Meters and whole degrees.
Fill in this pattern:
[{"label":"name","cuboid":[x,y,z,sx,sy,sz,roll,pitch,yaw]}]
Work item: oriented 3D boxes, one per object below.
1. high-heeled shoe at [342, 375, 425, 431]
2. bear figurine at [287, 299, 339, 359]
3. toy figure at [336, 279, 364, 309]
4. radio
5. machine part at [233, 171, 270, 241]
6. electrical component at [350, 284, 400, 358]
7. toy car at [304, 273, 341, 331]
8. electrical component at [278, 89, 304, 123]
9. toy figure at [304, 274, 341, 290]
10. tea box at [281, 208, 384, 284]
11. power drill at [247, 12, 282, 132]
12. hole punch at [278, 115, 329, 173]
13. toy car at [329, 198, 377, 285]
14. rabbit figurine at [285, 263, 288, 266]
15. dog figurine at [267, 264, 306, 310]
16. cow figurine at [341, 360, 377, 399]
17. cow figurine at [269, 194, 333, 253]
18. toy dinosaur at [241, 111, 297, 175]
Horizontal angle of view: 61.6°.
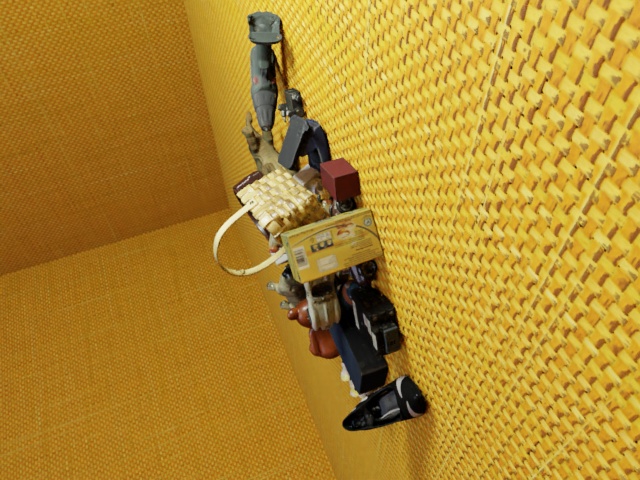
[{"label":"high-heeled shoe","cuboid":[0.123,0.346,1.102,0.248,0.145,0.086,99,150,-67]},{"label":"bear figurine","cuboid":[-0.010,0.233,1.476,0.195,0.120,0.132,51,168,-15]},{"label":"toy figure","cuboid":[0.072,0.121,1.213,0.154,0.064,0.058,129,163,-70]},{"label":"radio","cuboid":[0.083,0.244,1.305,0.131,0.073,0.230,93,155,-56]},{"label":"machine part","cuboid":[-0.149,-0.083,1.456,0.201,0.087,0.201,55,173,-12]},{"label":"electrical component","cuboid":[0.116,0.169,1.091,0.134,0.058,0.114,-128,22,-56]},{"label":"toy car","cuboid":[0.001,0.116,1.206,0.056,0.073,0.201,-137,34,-61]},{"label":"electrical component","cuboid":[-0.066,-0.306,1.242,0.102,0.045,0.078,-126,20,-54]},{"label":"toy figure","cuboid":[0.007,0.106,1.347,0.180,0.082,0.089,42,-140,-64]},{"label":"tea box","cuboid":[0.023,0.008,1.011,0.068,0.170,0.098,-170,64,-74]},{"label":"power drill","cuboid":[-0.125,-0.396,1.237,0.207,0.086,0.232,90,175,-60]},{"label":"hole punch","cuboid":[-0.026,-0.204,1.165,0.142,0.092,0.115,-131,56,-66]},{"label":"toy car","cuboid":[0.061,-0.003,1.107,0.089,0.053,0.202,148,103,-80]},{"label":"rabbit figurine","cuboid":[-0.079,0.018,1.599,0.173,0.122,0.162,33,136,41]},{"label":"dog figurine","cuboid":[-0.050,0.139,1.493,0.172,0.121,0.190,38,163,-12]},{"label":"cow figurine","cuboid":[0.107,0.349,1.367,0.167,0.068,0.098,-131,32,-59]},{"label":"cow figurine","cuboid":[-0.029,-0.033,1.228,0.195,0.085,0.127,-6,87,35]},{"label":"toy dinosaur","cuboid":[-0.108,-0.176,1.493,0.472,0.105,0.198,62,172,25]}]
